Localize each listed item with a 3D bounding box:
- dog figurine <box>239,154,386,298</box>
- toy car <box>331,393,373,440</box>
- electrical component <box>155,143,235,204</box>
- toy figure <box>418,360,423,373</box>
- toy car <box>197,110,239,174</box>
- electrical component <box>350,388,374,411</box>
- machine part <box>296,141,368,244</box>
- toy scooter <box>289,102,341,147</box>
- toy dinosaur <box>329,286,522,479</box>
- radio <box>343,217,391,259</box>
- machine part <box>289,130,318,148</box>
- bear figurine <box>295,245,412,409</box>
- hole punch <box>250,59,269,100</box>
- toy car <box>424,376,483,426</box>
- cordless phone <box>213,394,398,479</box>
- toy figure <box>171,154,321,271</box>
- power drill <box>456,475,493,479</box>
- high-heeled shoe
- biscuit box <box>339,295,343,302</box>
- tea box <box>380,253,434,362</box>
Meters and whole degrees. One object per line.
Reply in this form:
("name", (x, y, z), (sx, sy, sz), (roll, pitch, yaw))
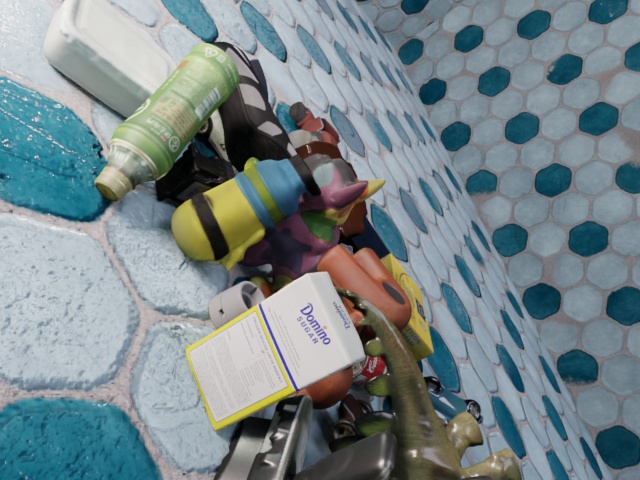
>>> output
("dog figurine", (-0.001, -0.002, 0.713), (0.191, 0.219, 0.108), (62, 27, 8))
("toy car", (0.065, 0.299, 0.689), (0.202, 0.053, 0.089), (65, 19, 4))
("electrical component", (-0.144, -0.068, 0.690), (0.119, 0.075, 0.048), (29, 36, -54))
("toy figure", (0.133, 0.176, 0.972), (0.154, 0.058, 0.064), (64, -15, 14))
("toy car", (-0.129, -0.138, 0.822), (0.201, 0.056, 0.073), (56, 23, -5))
("electrical component", (0.061, 0.251, 0.777), (0.094, 0.021, 0.063), (11, 53, -61))
("machine part", (0.010, -0.074, 0.855), (0.179, 0.056, 0.179), (34, 45, -42))
("toy scooter", (0.002, -0.206, 1.147), (0.135, 0.075, 0.184), (33, 30, -47))
("toy dinosaur", (0.113, 0.269, 0.591), (0.105, 0.198, 0.471), (170, -90, -71))
("radio", (0.053, 0.001, 1.002), (0.229, 0.073, 0.131), (54, 25, -6))
("machine part", (-0.040, -0.128, 0.963), (0.079, 0.079, 0.243), (47, 26, -26))
("bear figurine", (0.019, 0.117, 0.675), (0.132, 0.196, 0.120), (51, 24, 22))
("hole punch", (-0.130, -0.240, 0.908), (0.115, 0.092, 0.142), (58, 19, -12))
("toy car", (0.188, 0.298, 0.880), (0.161, 0.109, 0.103), (38, 47, -24))
("cordless phone", (-0.003, 0.199, 0.510), (0.088, 0.184, 0.147), (49, 25, -11))
("toy figure", (-0.091, -0.042, 0.640), (0.089, 0.180, 0.082), (57, 2, -37))
("power drill", (0.082, 0.344, 0.495), (0.086, 0.232, 0.207), (-165, -117, -84))
("high-heeled shoe", (-0.086, -0.175, 0.781), (0.248, 0.086, 0.145), (48, 36, -17))
("biscuit box", (0.056, 0.136, 0.857), (0.202, 0.059, 0.063), (38, 29, -39))
("tea box", (0.117, 0.109, 0.844), (0.098, 0.068, 0.170), (49, 19, -21))
